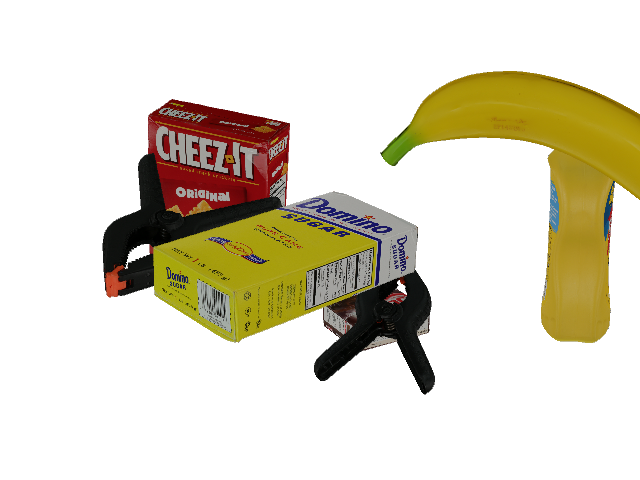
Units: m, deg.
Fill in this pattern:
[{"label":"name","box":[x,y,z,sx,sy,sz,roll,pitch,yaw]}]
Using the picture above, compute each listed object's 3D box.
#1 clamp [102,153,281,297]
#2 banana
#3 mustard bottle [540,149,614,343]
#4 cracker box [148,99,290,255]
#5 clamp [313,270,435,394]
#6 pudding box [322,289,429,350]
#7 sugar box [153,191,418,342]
[{"label":"clamp","box":[-0.158,-0.016,1.058,0.165,0.036,0.209,23,40,21]},{"label":"banana","box":[0.136,-0.051,0.586,0.198,0.070,0.037,17,19,11]},{"label":"mustard bottle","box":[0.216,-0.018,0.889,0.058,0.192,0.096,3,19,14]},{"label":"cracker box","box":[-0.129,-0.052,1.324,0.164,0.214,0.072,13,30,17]},{"label":"clamp","box":[0.078,0.088,1.089,0.120,0.171,0.039,16,-38,17]},{"label":"pudding box","box":[0.072,0.101,1.386,0.113,0.039,0.090,-14,24,-26]},{"label":"sugar box","box":[-0.022,0.013,0.769,0.175,0.048,0.093,-22,35,-38]}]
